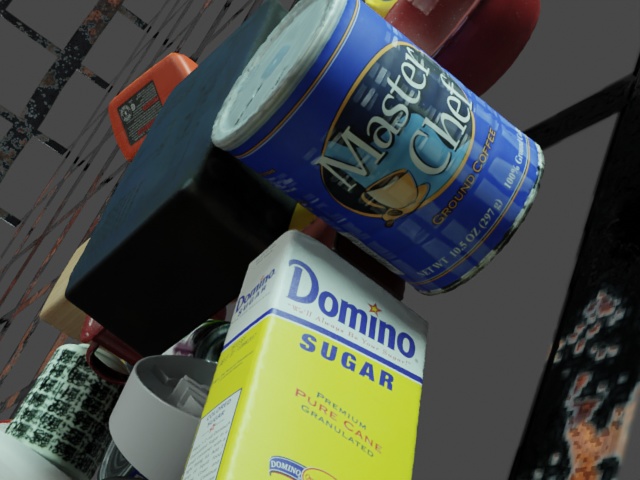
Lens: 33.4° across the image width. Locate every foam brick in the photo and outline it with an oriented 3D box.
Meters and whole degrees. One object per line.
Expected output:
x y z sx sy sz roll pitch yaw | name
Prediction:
0.007 0.023 0.619 0.078 0.053 0.051 -41 23 36 | foam brick

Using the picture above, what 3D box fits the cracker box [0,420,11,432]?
-0.331 0.239 0.895 0.214 0.164 0.072 -105 9 -67 | cracker box

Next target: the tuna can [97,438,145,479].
-0.118 0.145 0.740 0.086 0.033 0.086 -47 20 23 | tuna can

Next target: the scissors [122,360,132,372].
-0.209 0.132 1.017 0.096 0.016 0.202 -50 19 6 | scissors

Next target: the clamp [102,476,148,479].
-0.137 0.206 0.639 0.172 0.039 0.120 -34 68 23 | clamp

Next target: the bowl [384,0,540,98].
0.090 -0.136 0.691 0.162 0.055 0.162 -47 20 22 | bowl

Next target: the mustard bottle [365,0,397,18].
0.089 -0.201 0.805 0.192 0.058 0.096 -47 20 23 | mustard bottle

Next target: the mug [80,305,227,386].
-0.135 0.070 0.838 0.117 0.081 0.093 -49 19 16 | mug

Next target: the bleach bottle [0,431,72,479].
-0.257 0.180 0.803 0.251 0.068 0.102 25 84 44 | bleach bottle

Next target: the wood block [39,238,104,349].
-0.162 0.028 0.967 0.207 0.090 0.090 -33 28 49 | wood block

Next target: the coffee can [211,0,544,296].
0.030 -0.051 0.552 0.103 0.140 0.103 -47 19 22 | coffee can

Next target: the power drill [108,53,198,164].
-0.068 -0.117 0.899 0.185 0.057 0.187 -32 -16 36 | power drill

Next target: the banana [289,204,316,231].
-0.035 -0.012 0.706 0.198 0.037 0.069 -48 17 6 | banana

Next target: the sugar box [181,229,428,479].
-0.003 0.081 0.474 0.048 0.093 0.176 -39 24 37 | sugar box
